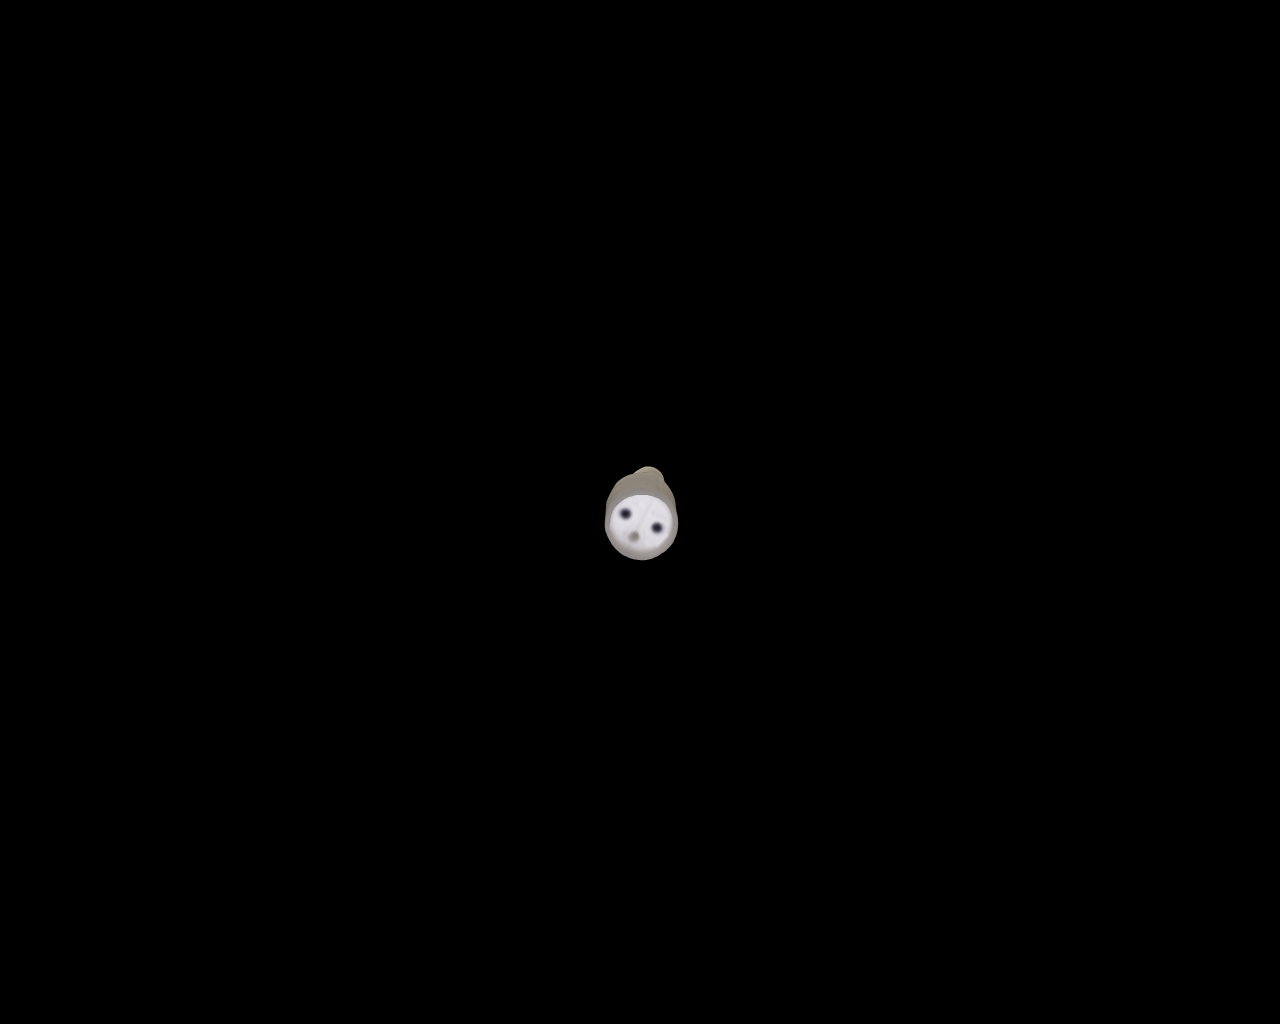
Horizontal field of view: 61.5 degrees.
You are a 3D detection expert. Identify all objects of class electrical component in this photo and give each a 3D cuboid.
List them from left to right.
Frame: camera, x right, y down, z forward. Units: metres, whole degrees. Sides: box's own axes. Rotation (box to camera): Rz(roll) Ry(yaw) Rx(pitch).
[{"bbox_3d":[0.001,-0.003,0.650,0.043,0.043,0.081,0,16,0],"label":"electrical component"}]
